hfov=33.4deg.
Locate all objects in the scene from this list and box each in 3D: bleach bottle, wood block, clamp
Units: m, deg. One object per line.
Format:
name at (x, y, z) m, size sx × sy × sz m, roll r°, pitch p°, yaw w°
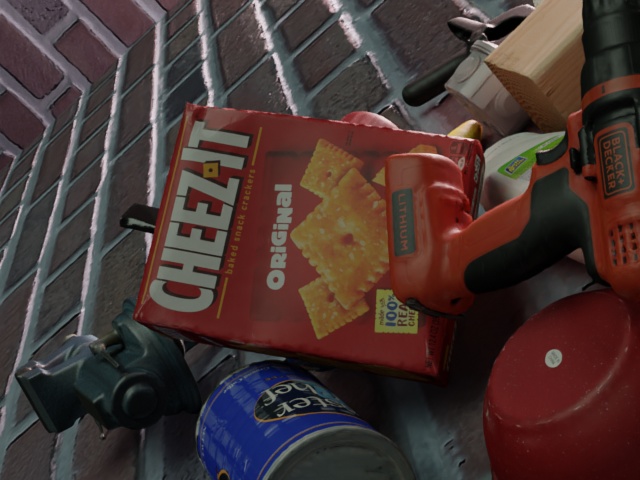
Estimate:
bleach bottle at (0.175, -0.039, 0.721) m, size 0.102 × 0.068 × 0.251 m, roll -29°, pitch 17°, yaw -6°
wood block at (0.238, -0.169, 0.798) m, size 0.206 × 0.090 × 0.090 m, roll -44°, pitch 23°, yaw 2°
clamp at (0.162, -0.194, 1.038) m, size 0.172 × 0.039 × 0.120 m, roll -13°, pitch 44°, yaw 45°

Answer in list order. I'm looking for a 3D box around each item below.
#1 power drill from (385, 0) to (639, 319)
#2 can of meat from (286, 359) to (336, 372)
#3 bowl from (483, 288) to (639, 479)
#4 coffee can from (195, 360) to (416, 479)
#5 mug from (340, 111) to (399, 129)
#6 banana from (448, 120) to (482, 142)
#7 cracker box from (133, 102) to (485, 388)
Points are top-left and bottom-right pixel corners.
power drill at (0.119, -0.041, 0.600) m, size 0.188 × 0.057 × 0.184 m, roll -23°, pitch 60°, yaw 46°
can of meat at (0.007, 0.045, 0.816) m, size 0.084 × 0.057 × 0.102 m, roll 134°, pitch 141°, yaw -63°
bowl at (0.145, 0.080, 0.584) m, size 0.162 × 0.055 × 0.162 m, roll -37°, pitch 23°, yaw 19°
coffee can at (-0.013, 0.145, 0.682) m, size 0.103 × 0.102 × 0.140 m, roll -48°, pitch 22°, yaw -6°
mug at (0.032, -0.056, 0.983) m, size 0.081 × 0.093 × 0.117 m, roll -54°, pitch -13°, yaw -32°
banana at (0.107, -0.033, 0.870) m, size 0.070 × 0.037 × 0.197 m, roll -17°, pitch 32°, yaw 15°
cracker box at (-0.005, 0.001, 0.736) m, size 0.214 × 0.072 × 0.164 m, roll 9°, pitch 77°, yaw 14°
